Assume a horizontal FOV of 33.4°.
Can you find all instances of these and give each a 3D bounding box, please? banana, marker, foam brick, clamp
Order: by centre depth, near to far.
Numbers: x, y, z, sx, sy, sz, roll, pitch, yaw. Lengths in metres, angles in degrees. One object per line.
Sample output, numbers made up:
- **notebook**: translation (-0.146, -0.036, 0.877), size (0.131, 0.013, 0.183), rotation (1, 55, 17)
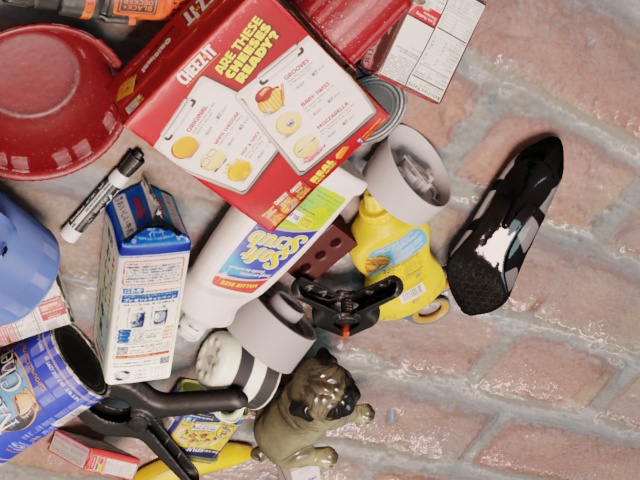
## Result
- **marker**: translation (-0.214, -0.045, 1.058), size (0.121, 0.020, 0.020), rotation (-46, 134, 17)
- **foam brick**: translation (-0.008, 0.001, 1.179), size (0.078, 0.051, 0.053), rotation (-40, 135, 12)
- **clamp**: translation (0.039, 0.074, 1.209), size (0.120, 0.039, 0.171), rotation (1, 162, 10)
- **clamp**: translation (-0.195, 0.193, 1.218), size (0.209, 0.036, 0.165), rotation (28, 122, -16)
- **banana**: translation (-0.182, 0.300, 1.382), size (0.197, 0.037, 0.069), rotation (-23, 152, -4)

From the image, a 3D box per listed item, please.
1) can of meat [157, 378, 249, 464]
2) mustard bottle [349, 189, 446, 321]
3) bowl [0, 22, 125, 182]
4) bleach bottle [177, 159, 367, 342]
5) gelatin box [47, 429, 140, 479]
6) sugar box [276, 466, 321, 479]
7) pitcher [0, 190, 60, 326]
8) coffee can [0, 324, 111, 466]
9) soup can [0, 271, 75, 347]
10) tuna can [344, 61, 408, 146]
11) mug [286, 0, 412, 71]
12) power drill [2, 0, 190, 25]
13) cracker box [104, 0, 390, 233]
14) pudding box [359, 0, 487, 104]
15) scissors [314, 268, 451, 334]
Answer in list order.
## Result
- **can of meat**: translation (-0.150, 0.222, 1.308), size (0.101, 0.057, 0.084), rotation (18, 118, -37)
- **mustard bottle**: translation (0.082, 0.009, 1.226), size (0.096, 0.058, 0.191), rotation (-27, 137, -4)
- **bowl**: translation (-0.250, -0.130, 0.934), size (0.162, 0.055, 0.162), rotation (-14, 134, -15)
- **bleach bottle**: translation (-0.065, 0.008, 1.126), size (0.102, 0.068, 0.251), rotation (27, 108, -34)
- **gelatin box**: translation (-0.268, 0.254, 1.258), size (0.073, 0.089, 0.030), rotation (26, 79, -42)
- **sugar box**: translation (-0.028, 0.319, 1.432), size (0.048, 0.093, 0.176), rotation (-16, 135, -14)
- **pitcher**: translation (-0.337, -0.017, 0.936), size (0.145, 0.149, 0.242), rotation (-37, 139, 8)
- **coffee can**: translation (-0.311, 0.161, 1.138), size (0.140, 0.103, 0.102), rotation (-33, 136, 5)
- **soup can**: translation (-0.307, 0.069, 1.080), size (0.102, 0.068, 0.068), rotation (-18, 135, -11)
- **tuna can**: translation (0.044, -0.140, 1.088), size (0.086, 0.034, 0.086), rotation (-14, 134, -15)
- **mug**: translation (0.021, -0.224, 0.971), size (0.081, 0.093, 0.117), rotation (-44, 98, 9)
- **power drill**: translation (-0.165, -0.263, 0.857), size (0.184, 0.057, 0.188), rotation (-2, 133, -28)
- **cracker box**: translation (-0.060, -0.123, 0.960), size (0.164, 0.072, 0.213), rotation (-44, 137, 8)
- **pudding box**: translation (0.100, -0.199, 1.036), size (0.089, 0.039, 0.113), rotation (19, 101, -39)
- **scissors**: translation (0.084, 0.097, 1.340), size (0.201, 0.016, 0.096), rotation (-27, 136, -1)
